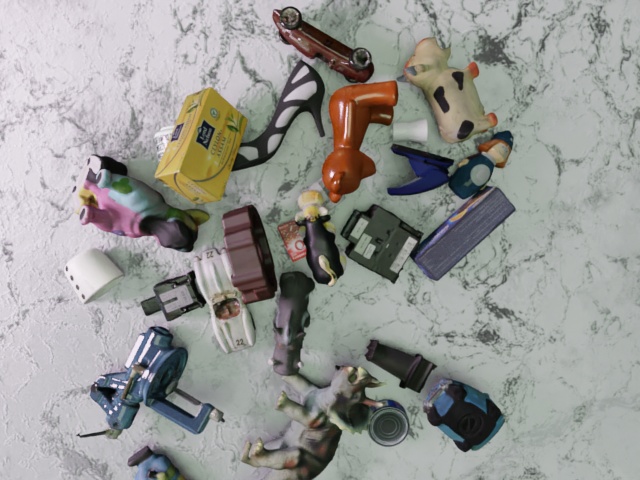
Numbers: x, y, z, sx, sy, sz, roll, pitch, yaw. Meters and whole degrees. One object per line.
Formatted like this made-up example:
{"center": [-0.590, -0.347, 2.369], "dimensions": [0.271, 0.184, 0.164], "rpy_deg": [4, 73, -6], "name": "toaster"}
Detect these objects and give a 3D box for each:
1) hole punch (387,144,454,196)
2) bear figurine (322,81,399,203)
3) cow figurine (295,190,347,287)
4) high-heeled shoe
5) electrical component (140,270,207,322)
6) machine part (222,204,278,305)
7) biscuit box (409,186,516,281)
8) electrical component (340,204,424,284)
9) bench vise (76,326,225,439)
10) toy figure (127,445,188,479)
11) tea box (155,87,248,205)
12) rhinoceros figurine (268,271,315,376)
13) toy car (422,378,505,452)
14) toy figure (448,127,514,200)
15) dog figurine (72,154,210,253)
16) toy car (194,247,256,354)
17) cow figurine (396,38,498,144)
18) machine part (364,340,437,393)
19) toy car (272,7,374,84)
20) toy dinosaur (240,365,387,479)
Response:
{"center": [0.176, -0.115, 0.957], "dimensions": [0.116, 0.142, 0.092], "rpy_deg": [13, 95, 10], "name": "hole punch"}
{"center": [0.069, -0.165, 0.928], "dimensions": [0.132, 0.120, 0.196], "rpy_deg": [-1, 75, 1], "name": "bear figurine"}
{"center": [-0.004, -0.003, 0.945], "dimensions": [0.068, 0.098, 0.167], "rpy_deg": [-17, 99, 6], "name": "cow figurine"}
{"center": [-0.102, -0.217, 0.958], "dimensions": [0.249, 0.086, 0.145], "rpy_deg": [-21, 92, -3], "name": "high-heeled shoe"}
{"center": [-0.281, 0.110, 1.004], "dimensions": [0.119, 0.048, 0.074], "rpy_deg": [-18, 97, -2], "name": "electrical component"}
{"center": [-0.123, 0.024, 0.941], "dimensions": [0.056, 0.179, 0.179], "rpy_deg": [-14, 97, 3], "name": "machine part"}
{"center": [0.263, -0.013, 1.004], "dimensions": [0.202, 0.059, 0.063], "rpy_deg": [-42, 98, 2], "name": "biscuit box"}
{"center": [0.109, 0.000, 1.001], "dimensions": [0.134, 0.058, 0.115], "rpy_deg": [32, 92, -6], "name": "electrical component"}
{"center": [-0.292, 0.286, 0.978], "dimensions": [0.241, 0.128, 0.223], "rpy_deg": [25, 76, 13], "name": "bench vise"}
{"center": [-0.293, 0.476, 1.031], "dimensions": [0.089, 0.082, 0.180], "rpy_deg": [-32, 95, 4], "name": "toy figure"}
{"center": [-0.195, -0.156, 0.901], "dimensions": [0.098, 0.068, 0.169], "rpy_deg": [36, 59, -45], "name": "tea box"}
{"center": [-0.049, 0.152, 0.987], "dimensions": [0.073, 0.112, 0.190], "rpy_deg": [8, 88, -6], "name": "rhinoceros figurine"}
{"center": [0.259, 0.317, 1.021], "dimensions": [0.161, 0.103, 0.109], "rpy_deg": [35, 97, -16], "name": "toy car"}
{"center": [0.306, -0.142, 0.994], "dimensions": [0.154, 0.058, 0.064], "rpy_deg": [-46, 135, 2], "name": "toy figure"}
{"center": [-0.313, -0.054, 0.960], "dimensions": [0.219, 0.192, 0.108], "rpy_deg": [24, 100, -38], "name": "dog figurine"}
{"center": [-0.176, 0.112, 1.003], "dimensions": [0.073, 0.056, 0.201], "rpy_deg": [-17, 98, 0], "name": "toy car"}
{"center": [0.222, -0.266, 0.962], "dimensions": [0.127, 0.085, 0.194], "rpy_deg": [-24, 95, -7], "name": "cow figurine"}
{"center": [0.152, 0.240, 1.042], "dimensions": [0.139, 0.039, 0.084], "rpy_deg": [31, 100, -7], "name": "machine part"}
{"center": [0.003, -0.335, 0.940], "dimensions": [0.202, 0.089, 0.053], "rpy_deg": [28, 91, -7], "name": "toy car"}
{"center": [-0.026, 0.377, 1.017], "dimensions": [0.192, 0.131, 0.404], "rpy_deg": [27, 101, -5], "name": "toy dinosaur"}
